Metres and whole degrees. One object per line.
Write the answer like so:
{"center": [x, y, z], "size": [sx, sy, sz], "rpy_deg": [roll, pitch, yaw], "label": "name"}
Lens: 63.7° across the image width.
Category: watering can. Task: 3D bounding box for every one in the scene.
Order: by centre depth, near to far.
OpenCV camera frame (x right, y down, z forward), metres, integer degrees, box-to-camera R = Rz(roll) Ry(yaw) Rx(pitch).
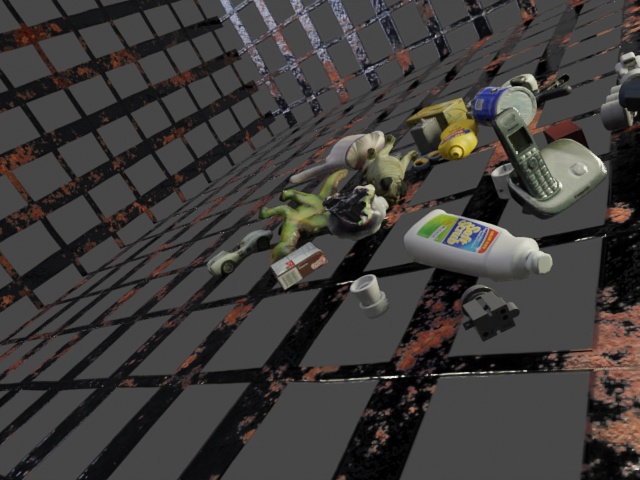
{"center": [0.077, -0.263, 1.664], "size": [0.350, 0.103, 0.225], "rpy_deg": [-33, 19, -15], "label": "watering can"}

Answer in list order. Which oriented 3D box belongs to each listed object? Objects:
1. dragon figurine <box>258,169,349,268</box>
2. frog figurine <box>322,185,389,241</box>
{"center": [0.004, -0.067, 1.322], "size": [0.416, 0.120, 0.244], "rpy_deg": [-41, 38, -26], "label": "dragon figurine"}
{"center": [0.087, -0.052, 1.151], "size": [0.137, 0.124, 0.158], "rpy_deg": [-37, -19, 3], "label": "frog figurine"}
